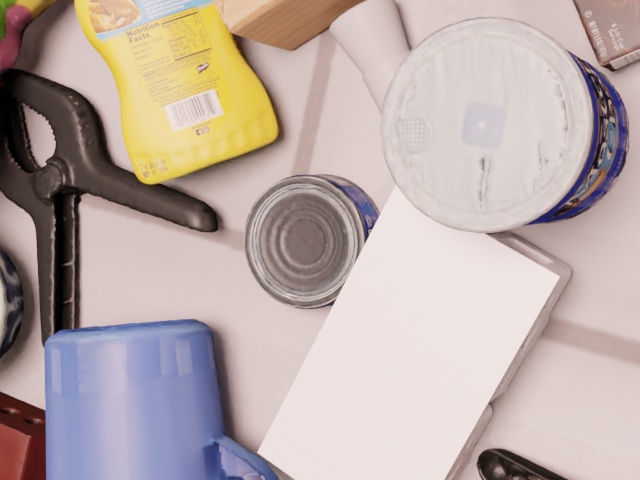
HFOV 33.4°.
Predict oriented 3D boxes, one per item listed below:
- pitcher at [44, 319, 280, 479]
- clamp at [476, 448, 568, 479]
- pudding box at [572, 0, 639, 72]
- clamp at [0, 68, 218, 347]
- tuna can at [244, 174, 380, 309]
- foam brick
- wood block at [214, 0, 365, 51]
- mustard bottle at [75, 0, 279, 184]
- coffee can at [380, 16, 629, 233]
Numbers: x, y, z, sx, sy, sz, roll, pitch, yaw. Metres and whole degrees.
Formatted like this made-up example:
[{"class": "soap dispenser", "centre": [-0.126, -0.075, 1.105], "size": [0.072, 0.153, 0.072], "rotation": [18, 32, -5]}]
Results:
[{"class": "pitcher", "centre": [-0.103, 0.174, 0.681], "size": [0.145, 0.149, 0.243], "rotation": [170, 96, -65]}, {"class": "clamp", "centre": [0.160, 0.159, 0.590], "size": [0.171, 0.120, 0.039], "rotation": [7, 117, 2]}, {"class": "pudding box", "centre": [0.178, -0.161, 0.585], "size": [0.090, 0.039, 0.113], "rotation": [-23, 83, 23]}, {"class": "clamp", "centre": [-0.168, -0.043, 0.742], "size": [0.165, 0.036, 0.210], "rotation": [-32, 78, 22]}, {"class": "tuna can", "centre": [-0.004, 0.001, 0.675], "size": [0.086, 0.033, 0.086], "rotation": [1, 93, 23]}, {"class": "foam brick", "centre": [-0.228, 0.146, 0.769], "size": [0.078, 0.053, 0.051], "rotation": [17, 99, 21]}, {"class": "wood block", "centre": [0.029, -0.205, 0.621], "size": [0.206, 0.090, 0.091], "rotation": [-28, 80, 22]}, {"class": "mustard bottle", "centre": [-0.100, -0.138, 0.671], "size": [0.096, 0.058, 0.191], "rotation": [-20, 97, -4]}, {"class": "coffee can", "centre": [0.103, -0.057, 0.567], "size": [0.103, 0.140, 0.103], "rotation": [1, 93, 23]}]
